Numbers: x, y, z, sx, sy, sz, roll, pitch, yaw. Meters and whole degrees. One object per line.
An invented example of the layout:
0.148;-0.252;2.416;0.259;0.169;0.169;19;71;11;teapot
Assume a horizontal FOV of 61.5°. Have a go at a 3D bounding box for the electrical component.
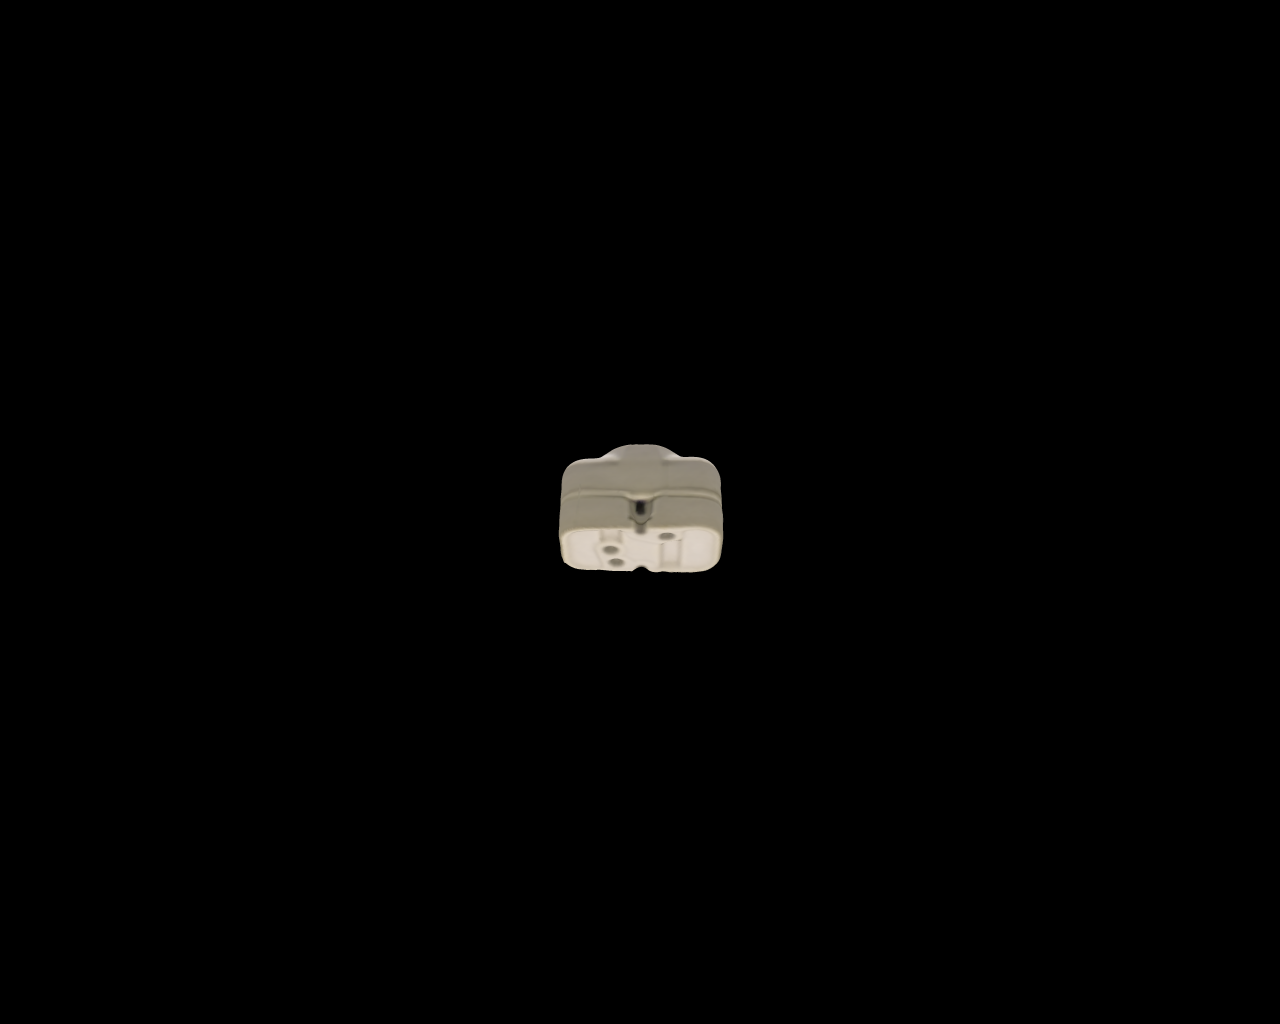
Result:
0.001;-0.003;0.650;0.095;0.059;0.053;0;-32;0;electrical component
